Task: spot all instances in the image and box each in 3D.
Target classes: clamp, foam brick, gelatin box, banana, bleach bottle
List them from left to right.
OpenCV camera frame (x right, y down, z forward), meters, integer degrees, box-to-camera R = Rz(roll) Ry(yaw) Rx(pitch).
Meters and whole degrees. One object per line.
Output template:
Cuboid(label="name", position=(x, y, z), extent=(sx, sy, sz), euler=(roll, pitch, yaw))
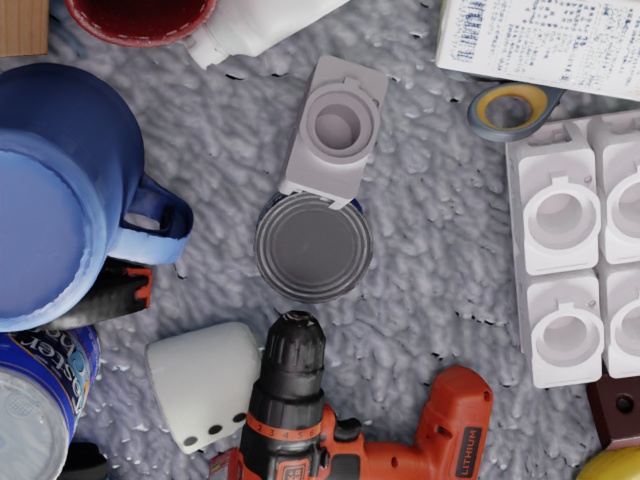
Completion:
Cuboid(label="clamp", position=(-0.219, 0.037, 0.728), extent=(0.209, 0.164, 0.036), euler=(4, 112, -13))
Cuboid(label="gelatin box", position=(-0.053, 0.216, 0.824), extent=(0.030, 0.073, 0.089), euler=(-30, 108, 9))
Cuboid(label="bleach bottle", position=(0.020, -0.188, 0.675), extent=(0.251, 0.102, 0.068), euler=(-34, 113, 10))
Cuboid(label="foam brick", position=(0.246, 0.124, 0.802), extent=(0.078, 0.051, 0.053), euler=(-11, 69, 2))
Cuboid(label="banana", position=(0.278, 0.175, 0.841), extent=(0.198, 0.037, 0.069), euler=(-24, 125, 7))

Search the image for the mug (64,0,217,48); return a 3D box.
Cuboid(label="mug", position=(-0.123, -0.184, 0.659), extent=(0.117, 0.081, 0.093), euler=(17, 140, -37))

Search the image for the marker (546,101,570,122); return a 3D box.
Cuboid(label="marker", position=(0.179, -0.068, 0.763), extent=(0.020, 0.020, 0.121), euler=(-29, 107, 8))

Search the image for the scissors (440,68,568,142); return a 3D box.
Cuboid(label="scissors", position=(0.181, -0.105, 0.727), extent=(0.201, 0.016, 0.096), euler=(5, 64, -2))

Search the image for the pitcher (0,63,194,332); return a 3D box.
Cuboid(label="pitcher", position=(-0.167, -0.028, 0.651), extent=(0.149, 0.243, 0.145), euler=(-20, 106, -2))

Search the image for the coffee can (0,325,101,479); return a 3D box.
Cuboid(label="coffee can", position=(-0.215, 0.106, 0.747), extent=(0.103, 0.140, 0.103), euler=(-1, 108, -2))

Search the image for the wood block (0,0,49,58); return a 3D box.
Cuboid(label="wood block", position=(-0.224, -0.220, 0.648), extent=(0.091, 0.090, 0.206), euler=(20, 114, 38))

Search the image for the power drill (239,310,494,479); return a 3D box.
Cuboid(label="power drill", position=(0.032, 0.135, 0.772), extent=(0.187, 0.057, 0.184), euler=(0, 111, -27))

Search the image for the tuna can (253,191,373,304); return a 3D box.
Cuboid(label="tuna can", position=(-0.005, 0.001, 0.774), extent=(0.086, 0.034, 0.086), euler=(0, 109, -1))
